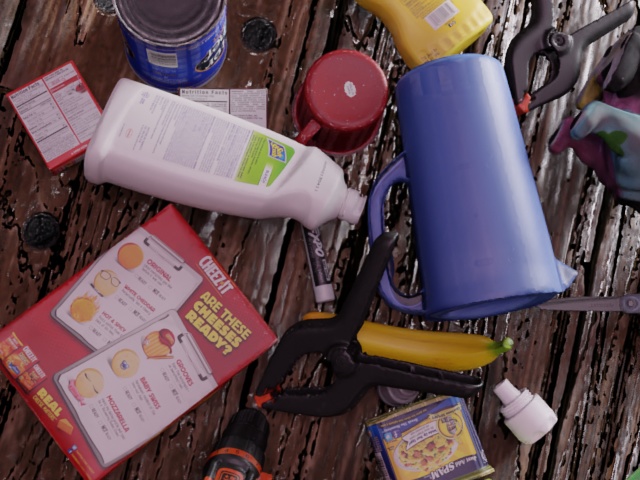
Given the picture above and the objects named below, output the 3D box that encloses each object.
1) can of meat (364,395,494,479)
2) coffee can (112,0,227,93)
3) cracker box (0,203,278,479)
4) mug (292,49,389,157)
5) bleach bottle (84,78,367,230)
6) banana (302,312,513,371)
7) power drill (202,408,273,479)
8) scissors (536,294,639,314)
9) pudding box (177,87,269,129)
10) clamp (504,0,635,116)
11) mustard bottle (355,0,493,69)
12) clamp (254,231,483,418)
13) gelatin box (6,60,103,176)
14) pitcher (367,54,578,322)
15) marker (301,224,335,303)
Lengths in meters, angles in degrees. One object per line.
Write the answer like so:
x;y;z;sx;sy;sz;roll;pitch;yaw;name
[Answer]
0.100;0.195;1.006;0.102;0.057;0.084;-19;81;-7;can of meat
-0.139;-0.208;1.007;0.102;0.140;0.103;1;81;-5;coffee can
-0.173;0.097;0.991;0.213;0.072;0.164;-38;87;-10;cracker box
0.013;-0.127;1.037;0.117;0.081;0.093;-44;87;-10;mug
-0.081;-0.062;0.984;0.251;0.068;0.102;20;66;-2;bleach bottle
0.083;0.096;1.015;0.198;0.069;0.037;4;53;11;banana
-0.016;0.236;0.941;0.187;0.057;0.184;16;36;3;power drill
0.321;0.081;1.064;0.201;0.016;0.096;-15;83;-7;scissors
-0.095;-0.093;1.045;0.090;0.039;0.113;0;79;-5;pudding box
0.232;-0.210;1.091;0.120;0.039;0.171;36;80;2;clamp
0.079;-0.263;1.076;0.096;0.058;0.191;-39;86;-10;mustard bottle
0.024;0.094;0.975;0.210;0.036;0.164;-22;93;23;clamp
-0.251;-0.120;1.040;0.073;0.030;0.089;-31;85;-8;gelatin box
0.133;-0.045;1.014;0.148;0.145;0.243;2;73;-45;pitcher
-0.007;0.001;1.046;0.020;0.020;0.121;-11;82;-7;marker
